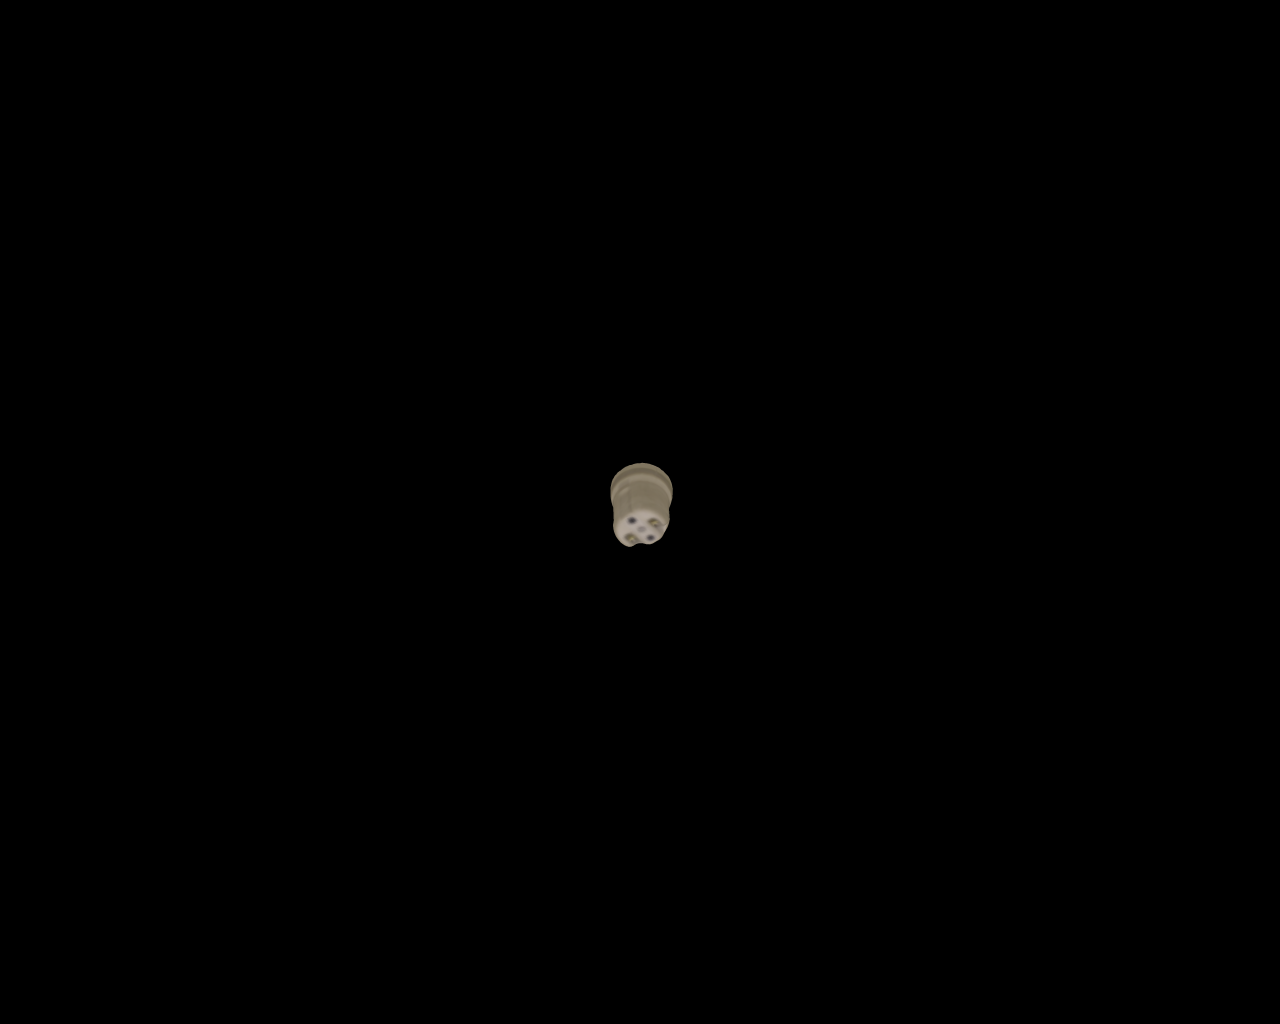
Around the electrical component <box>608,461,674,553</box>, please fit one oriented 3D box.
[{"bbox_3d":[0.001,-0.003,0.650,0.040,0.040,0.046,0,35,0],"label":"electrical component"}]
